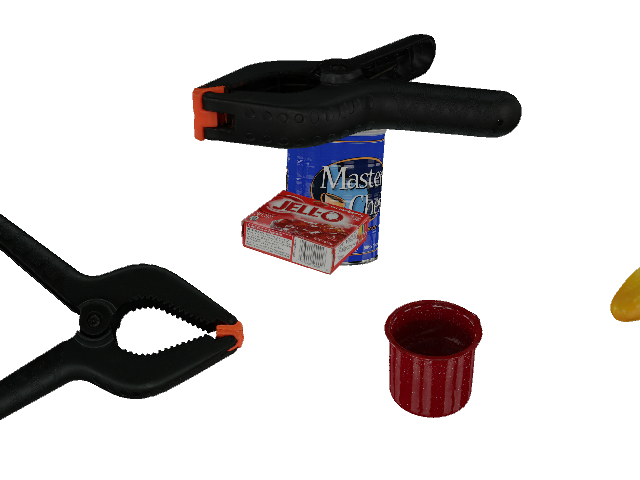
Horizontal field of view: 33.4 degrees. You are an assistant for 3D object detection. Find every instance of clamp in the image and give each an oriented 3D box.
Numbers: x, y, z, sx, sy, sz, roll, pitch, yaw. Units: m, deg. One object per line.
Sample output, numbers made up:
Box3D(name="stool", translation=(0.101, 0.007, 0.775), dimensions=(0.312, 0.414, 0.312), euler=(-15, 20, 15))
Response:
Box3D(name="clamp", translation=(0.013, -0.084, 0.593), dimensions=(0.171, 0.039, 0.120), euler=(-3, 23, -11))
Box3D(name="clamp", translation=(-0.159, 0.051, 0.740), dimensions=(0.210, 0.164, 0.036), euler=(-3, -19, -4))

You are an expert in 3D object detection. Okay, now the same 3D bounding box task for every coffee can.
Box3D(name="coffee can", translation=(0.014, -0.054, 1.117), dimensions=(0.103, 0.140, 0.103), euler=(3, 12, -1))

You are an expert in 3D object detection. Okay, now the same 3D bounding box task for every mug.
Box3D(name="mug", translation=(0.116, 0.112, 1.046), dimensions=(0.093, 0.081, 0.117), euler=(26, 42, 35))

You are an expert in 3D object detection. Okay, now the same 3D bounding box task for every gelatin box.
Box3D(name="gelatin box", translation=(-0.013, -0.009, 0.924), dimensions=(0.089, 0.030, 0.073), euler=(18, 30, 22))

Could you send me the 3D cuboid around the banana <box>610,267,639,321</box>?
Box3D(name="banana", translation=(0.286, 0.022, 0.712), dimensions=(0.198, 0.037, 0.069), euler=(-3, 34, 0))
